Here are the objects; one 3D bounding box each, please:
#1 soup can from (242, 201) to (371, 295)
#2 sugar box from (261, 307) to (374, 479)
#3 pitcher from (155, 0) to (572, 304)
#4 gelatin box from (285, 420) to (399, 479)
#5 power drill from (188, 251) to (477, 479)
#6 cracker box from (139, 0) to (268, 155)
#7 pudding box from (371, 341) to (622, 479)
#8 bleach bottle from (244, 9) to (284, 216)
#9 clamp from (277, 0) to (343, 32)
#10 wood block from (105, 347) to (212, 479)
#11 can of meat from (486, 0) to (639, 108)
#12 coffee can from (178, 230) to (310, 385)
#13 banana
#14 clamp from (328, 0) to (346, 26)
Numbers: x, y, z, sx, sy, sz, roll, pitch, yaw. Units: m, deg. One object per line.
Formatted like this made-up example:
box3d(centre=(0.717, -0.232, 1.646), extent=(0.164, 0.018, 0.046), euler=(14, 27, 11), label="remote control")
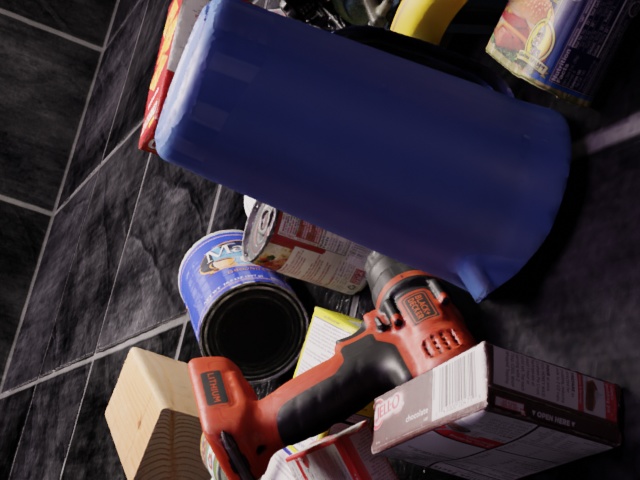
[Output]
box3d(centre=(-0.006, 0.001, 0.898), extent=(0.069, 0.102, 0.068), euler=(-51, 28, 42), label="soup can")
box3d(centre=(0.002, 0.147, 0.832), extent=(0.093, 0.048, 0.176), euler=(-161, 86, -69), label="sugar box")
box3d(centre=(0.026, -0.070, 0.685), extent=(0.149, 0.242, 0.145), euler=(-124, 56, -74), label="pitcher")
box3d(centre=(0.020, 0.170, 0.738), extent=(0.073, 0.030, 0.089), euler=(61, 147, 6), label="gelatin box")
box3d(centre=(0.006, 0.078, 0.727), extent=(0.187, 0.057, 0.184), euler=(-26, 27, -1), label="power drill")
box3d(centre=(-0.104, -0.175, 1.210), extent=(0.072, 0.164, 0.213), euler=(133, 149, -52), label="cracker box")
box3d(centre=(0.094, 0.099, 0.584), extent=(0.114, 0.090, 0.039), euler=(-38, 40, 54), label="pudding box")
box3d(centre=(-0.043, -0.098, 1.056), extent=(0.251, 0.068, 0.102), euler=(103, 152, -49), label="bleach bottle")
box3d(centre=(-0.008, -0.188, 0.890), extent=(0.039, 0.120, 0.171), euler=(-30, 1, 4), label="clamp")
box3d(centre=(-0.161, 0.195, 1.135), extent=(0.091, 0.090, 0.206), euler=(-68, 21, 4), label="wood block")
box3d(centre=(0.157, -0.142, 0.684), extent=(0.102, 0.057, 0.084), euler=(-113, 44, -62), label="can of meat")
box3d(centre=(-0.076, 0.061, 1.019), extent=(0.103, 0.102, 0.140), euler=(-66, 22, 13), label="coffee can")
box3d(centre=(0.086, -0.153, 0.754), extent=(0.198, 0.069, 0.037), euler=(103, 173, -55), label="banana")
box3d(centre=(0.003, -0.228, 1.023), extent=(0.210, 0.036, 0.164), euler=(-118, 9, -60), label="clamp")
